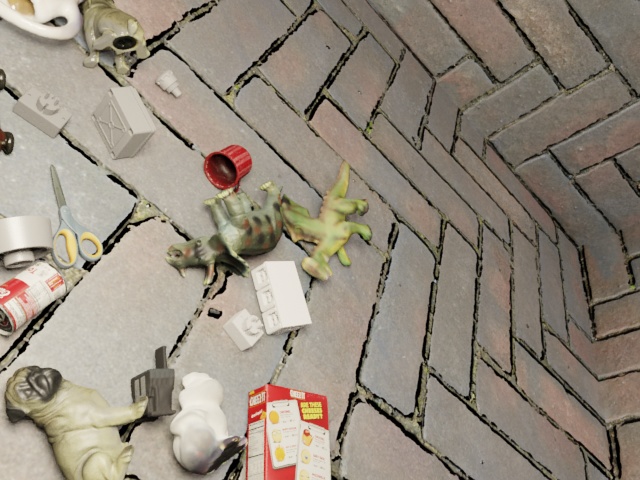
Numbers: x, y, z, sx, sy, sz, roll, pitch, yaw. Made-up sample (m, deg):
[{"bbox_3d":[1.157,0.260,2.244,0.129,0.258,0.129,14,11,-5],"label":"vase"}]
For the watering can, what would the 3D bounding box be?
[{"bbox_3d":[-0.618,-0.536,1.021,0.345,0.230,0.102,37,-49,-14],"label":"watering can"}]

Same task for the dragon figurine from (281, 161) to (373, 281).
[{"bbox_3d":[0.004,-0.069,1.375,0.242,0.419,0.120,14,-37,-32],"label":"dragon figurine"}]

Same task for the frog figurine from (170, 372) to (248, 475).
[{"bbox_3d":[-0.207,0.307,0.879,0.161,0.122,0.136,45,5,24],"label":"frog figurine"}]
